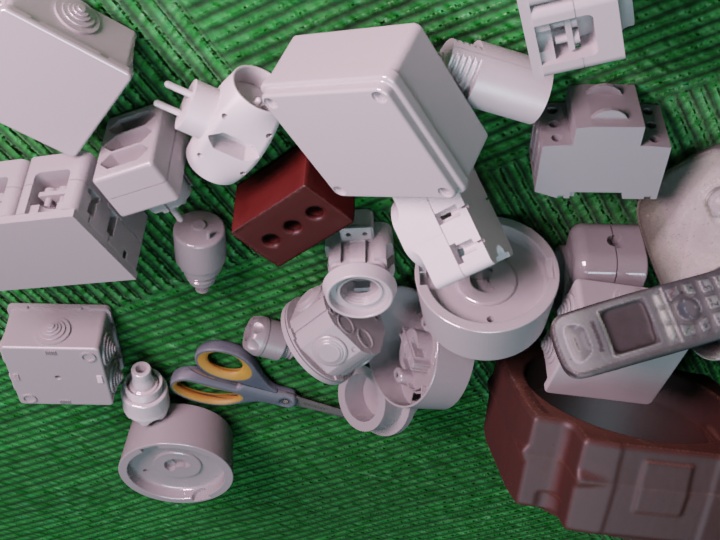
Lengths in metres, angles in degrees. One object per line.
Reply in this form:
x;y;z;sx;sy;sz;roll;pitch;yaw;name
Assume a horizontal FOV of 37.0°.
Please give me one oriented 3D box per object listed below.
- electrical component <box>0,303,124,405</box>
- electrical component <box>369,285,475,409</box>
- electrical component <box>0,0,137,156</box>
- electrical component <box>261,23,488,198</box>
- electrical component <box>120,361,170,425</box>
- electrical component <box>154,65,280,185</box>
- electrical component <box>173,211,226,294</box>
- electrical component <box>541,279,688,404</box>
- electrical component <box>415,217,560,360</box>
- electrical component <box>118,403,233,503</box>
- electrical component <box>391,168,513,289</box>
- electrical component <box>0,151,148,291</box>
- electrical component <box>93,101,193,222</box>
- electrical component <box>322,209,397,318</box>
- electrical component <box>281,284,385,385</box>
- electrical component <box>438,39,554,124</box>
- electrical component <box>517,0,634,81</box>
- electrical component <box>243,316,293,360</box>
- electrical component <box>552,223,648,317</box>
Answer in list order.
-0.259;0.075;0.937;0.100;0.048;0.099;1;138;0;electrical component
0.051;0.066;0.889;0.064;0.099;0.099;12;138;-21;electrical component
-0.203;-0.134;0.700;0.100;0.048;0.100;26;133;-26;electrical component
0.010;-0.101;0.701;0.109;0.056;0.108;4;147;39;electrical component
-0.196;0.109;0.978;0.043;0.043;0.062;2;137;-2;electrical component
-0.101;-0.105;0.735;0.079;0.043;0.077;22;134;-22;electrical component
-0.125;-0.011;0.844;0.040;0.040;0.078;3;138;-3;electrical component
0.194;0.054;0.822;0.100;0.048;0.099;7;138;-7;electrical component
0.097;0.019;0.828;0.108;0.108;0.060;-2;144;3;electrical component
-0.173;0.170;1.034;0.108;0.060;0.108;0;138;0;electrical component
0.061;-0.037;0.772;0.056;0.050;0.089;-26;88;27;electrical component
-0.244;-0.035;0.783;0.150;0.061;0.089;-5;149;18;electrical component
-0.144;-0.066;0.763;0.047;0.065;0.076;-15;136;17;electrical component
0.000;0.000;0.842;0.058;0.057;0.078;-3;138;4;electrical component
-0.022;0.049;0.882;0.051;0.080;0.080;-36;127;27;electrical component
0.081;-0.127;0.707;0.081;0.043;0.043;14;137;-14;electrical component
0.111;-0.195;0.595;0.062;0.089;0.150;-11;137;13;electrical component
-0.068;0.062;0.930;0.061;0.035;0.035;17;136;-20;electrical component
0.186;0.009;0.852;0.059;0.053;0.095;2;138;-1;electrical component
